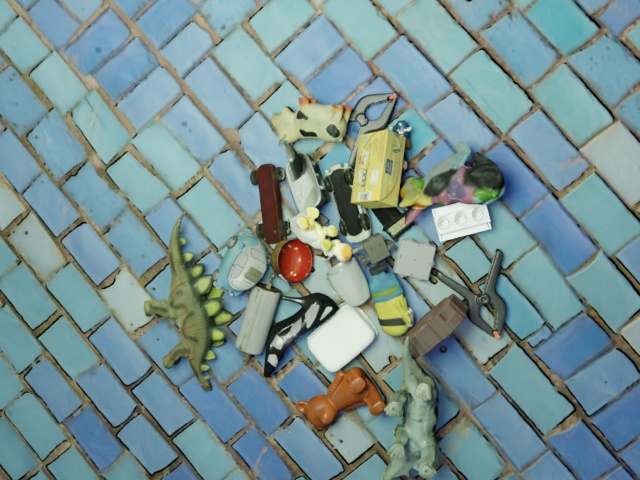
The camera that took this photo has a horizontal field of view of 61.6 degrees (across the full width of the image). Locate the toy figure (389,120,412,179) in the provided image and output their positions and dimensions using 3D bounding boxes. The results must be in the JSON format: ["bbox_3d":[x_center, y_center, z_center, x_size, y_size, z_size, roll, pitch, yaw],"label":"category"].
[{"bbox_3d":[0.187,-0.214,1.310,0.064,0.058,0.154,14,89,2],"label":"toy figure"}]

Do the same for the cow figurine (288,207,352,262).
[{"bbox_3d":[-0.003,-0.002,1.306,0.167,0.098,0.068,43,62,-16],"label":"cow figurine"}]

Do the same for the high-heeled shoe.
[{"bbox_3d":[-0.052,0.243,1.354,0.145,0.086,0.248,15,102,-8],"label":"high-heeled shoe"}]

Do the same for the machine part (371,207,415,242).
[{"bbox_3d":[0.165,-0.069,1.328,0.084,0.039,0.139,-44,88,15],"label":"machine part"}]

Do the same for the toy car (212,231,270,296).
[{"bbox_3d":[-0.186,0.066,1.321,0.109,0.103,0.161,37,79,-36],"label":"toy car"}]

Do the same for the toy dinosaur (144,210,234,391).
[{"bbox_3d":[-0.336,0.168,1.374,0.199,0.105,0.470,-15,99,1],"label":"toy dinosaur"}]

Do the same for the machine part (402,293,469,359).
[{"bbox_3d":[0.267,0.198,1.253,0.179,0.179,0.056,-44,82,7],"label":"machine part"}]

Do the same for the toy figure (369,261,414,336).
[{"bbox_3d":[0.168,0.146,1.313,0.089,0.082,0.180,-23,96,26],"label":"toy figure"}]

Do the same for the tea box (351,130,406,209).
[{"bbox_3d":[0.136,-0.163,1.259,0.098,0.068,0.169,2,80,50],"label":"tea box"}]

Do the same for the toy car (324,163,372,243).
[{"bbox_3d":[0.070,-0.092,1.324,0.074,0.056,0.201,-17,93,23],"label":"toy car"}]

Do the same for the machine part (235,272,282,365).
[{"bbox_3d":[-0.156,0.198,1.359,0.079,0.079,0.243,17,94,7],"label":"machine part"}]

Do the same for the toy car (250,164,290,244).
[{"bbox_3d":[-0.123,-0.092,1.358,0.089,0.053,0.202,-7,92,22],"label":"toy car"}]

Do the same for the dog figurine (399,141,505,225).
[{"bbox_3d":[0.288,-0.109,1.238,0.219,0.108,0.192,-38,53,-7],"label":"dog figurine"}]

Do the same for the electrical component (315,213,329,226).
[{"bbox_3d":[-0.011,-0.039,1.359,0.094,0.021,0.063,40,97,4],"label":"electrical component"}]

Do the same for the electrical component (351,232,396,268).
[{"bbox_3d":[0.132,0.025,1.317,0.102,0.045,0.078,-34,107,-5],"label":"electrical component"}]

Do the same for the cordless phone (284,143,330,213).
[{"bbox_3d":[-0.041,-0.147,1.272,0.089,0.184,0.146,-18,77,3],"label":"cordless phone"}]

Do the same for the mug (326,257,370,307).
[{"bbox_3d":[0.067,0.112,1.324,0.109,0.081,0.107,-26,98,39],"label":"mug"}]

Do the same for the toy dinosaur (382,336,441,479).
[{"bbox_3d":[0.224,0.394,1.247,0.131,0.192,0.404,7,100,15],"label":"toy dinosaur"}]

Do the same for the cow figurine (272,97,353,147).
[{"bbox_3d":[-0.028,-0.279,1.306,0.195,0.085,0.127,15,103,21],"label":"cow figurine"}]

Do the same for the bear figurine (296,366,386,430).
[{"bbox_3d":[0.044,0.400,1.313,0.196,0.132,0.120,-36,104,1],"label":"bear figurine"}]
